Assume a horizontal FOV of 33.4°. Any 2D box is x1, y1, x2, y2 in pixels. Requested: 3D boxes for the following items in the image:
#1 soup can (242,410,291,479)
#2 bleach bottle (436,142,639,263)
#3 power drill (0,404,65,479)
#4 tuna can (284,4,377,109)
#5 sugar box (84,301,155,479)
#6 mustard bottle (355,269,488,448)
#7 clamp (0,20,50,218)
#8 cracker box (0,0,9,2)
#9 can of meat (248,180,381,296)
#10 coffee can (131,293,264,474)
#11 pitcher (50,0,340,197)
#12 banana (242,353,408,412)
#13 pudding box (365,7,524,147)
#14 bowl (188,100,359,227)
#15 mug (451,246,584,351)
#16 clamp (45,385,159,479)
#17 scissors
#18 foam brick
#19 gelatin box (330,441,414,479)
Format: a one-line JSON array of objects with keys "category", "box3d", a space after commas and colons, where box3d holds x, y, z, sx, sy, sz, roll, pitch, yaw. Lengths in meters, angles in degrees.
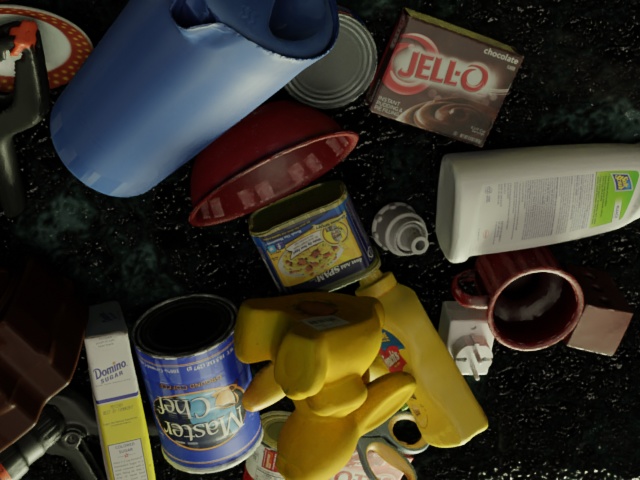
[{"category": "soup can", "box3d": [-0.045, 0.237, 1.108, 0.068, 0.068, 0.102, 6, 118, -11]}, {"category": "bleach bottle", "box3d": [0.238, -0.040, 0.996, 0.250, 0.068, 0.102, -4, 121, -8]}, {"category": "power drill", "box3d": [-0.327, 0.236, 1.009, 0.057, 0.184, 0.188, 48, 150, 5]}, {"category": "tuna can", "box3d": [0.004, -0.158, 0.912, 0.086, 0.034, 0.086, -3, 120, -6]}, {"category": "sugar box", "box3d": [-0.190, 0.155, 1.005, 0.048, 0.093, 0.176, -9, 107, -14]}, {"category": "mustard bottle", "box3d": [0.087, 0.105, 1.029, 0.058, 0.096, 0.191, -30, 95, -15]}, {"category": "clamp", "box3d": [-0.273, -0.100, 0.870, 0.164, 0.036, 0.210, 33, 133, -30]}, {"category": "cracker box", "box3d": [-0.188, -0.277, 0.798, 0.213, 0.072, 0.164, -12, 122, -3]}, {"category": "can of meat", "box3d": [-0.007, 0.001, 0.988, 0.102, 0.057, 0.084, -23, 118, 5]}, {"category": "coffee can", "box3d": [-0.115, 0.137, 1.022, 0.103, 0.103, 0.140, -10, 120, -2]}, {"category": "pitcher", "box3d": [-0.101, -0.136, 0.827, 0.149, 0.145, 0.243, 21, 142, -32]}, {"category": "banana", "box3d": [0.007, 0.132, 1.044, 0.197, 0.069, 0.037, 5, 143, -33]}, {"category": "pudding box", "box3d": [0.107, -0.142, 0.932, 0.113, 0.039, 0.090, 15, 116, -16]}, {"category": "bowl", "box3d": [-0.050, -0.073, 0.909, 0.162, 0.162, 0.055, -29, 82, 8]}, {"category": "mug", "box3d": [0.183, 0.046, 1.024, 0.117, 0.081, 0.093, -3, 120, -6]}, {"category": "clamp", "box3d": [-0.237, 0.186, 1.071, 0.120, 0.039, 0.171, -45, 117, 6]}, {"category": "scissors", "box3d": [0.040, 0.178, 1.109, 0.096, 0.016, 0.201, -43, 96, -24]}, {"category": "foam brick", "box3d": [0.263, 0.067, 1.050, 0.053, 0.078, 0.051, 12, 118, -15]}, {"category": "gelatin box", "box3d": [0.045, 0.242, 1.145, 0.089, 0.030, 0.073, 19, 115, -17]}]
